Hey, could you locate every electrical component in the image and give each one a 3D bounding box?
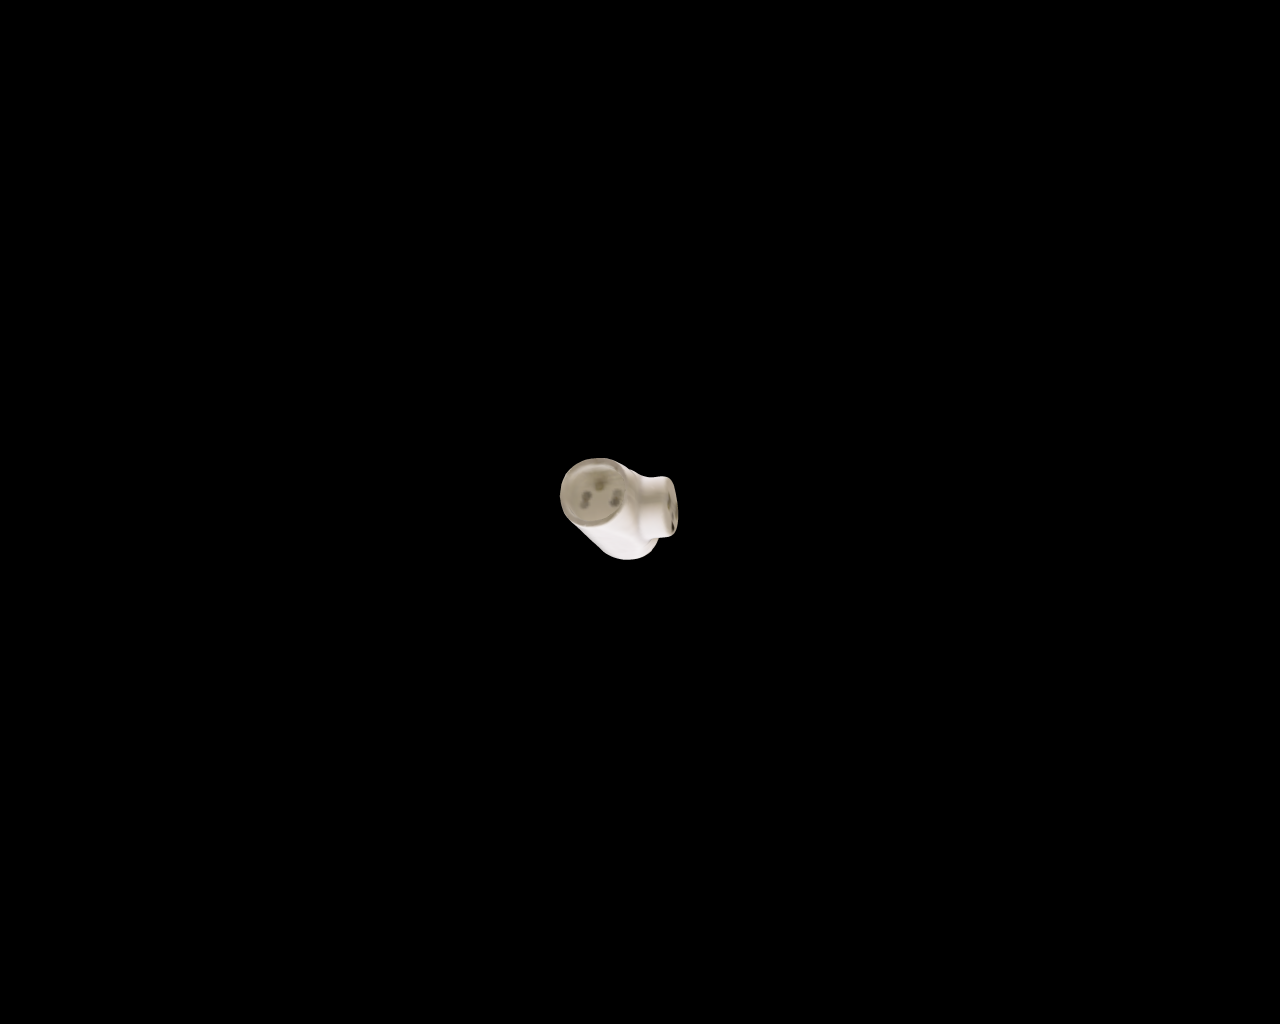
[{"bbox_3d":[0.001,-0.003,0.650,0.079,0.044,0.077,-5,-19,15],"label":"electrical component"}]
